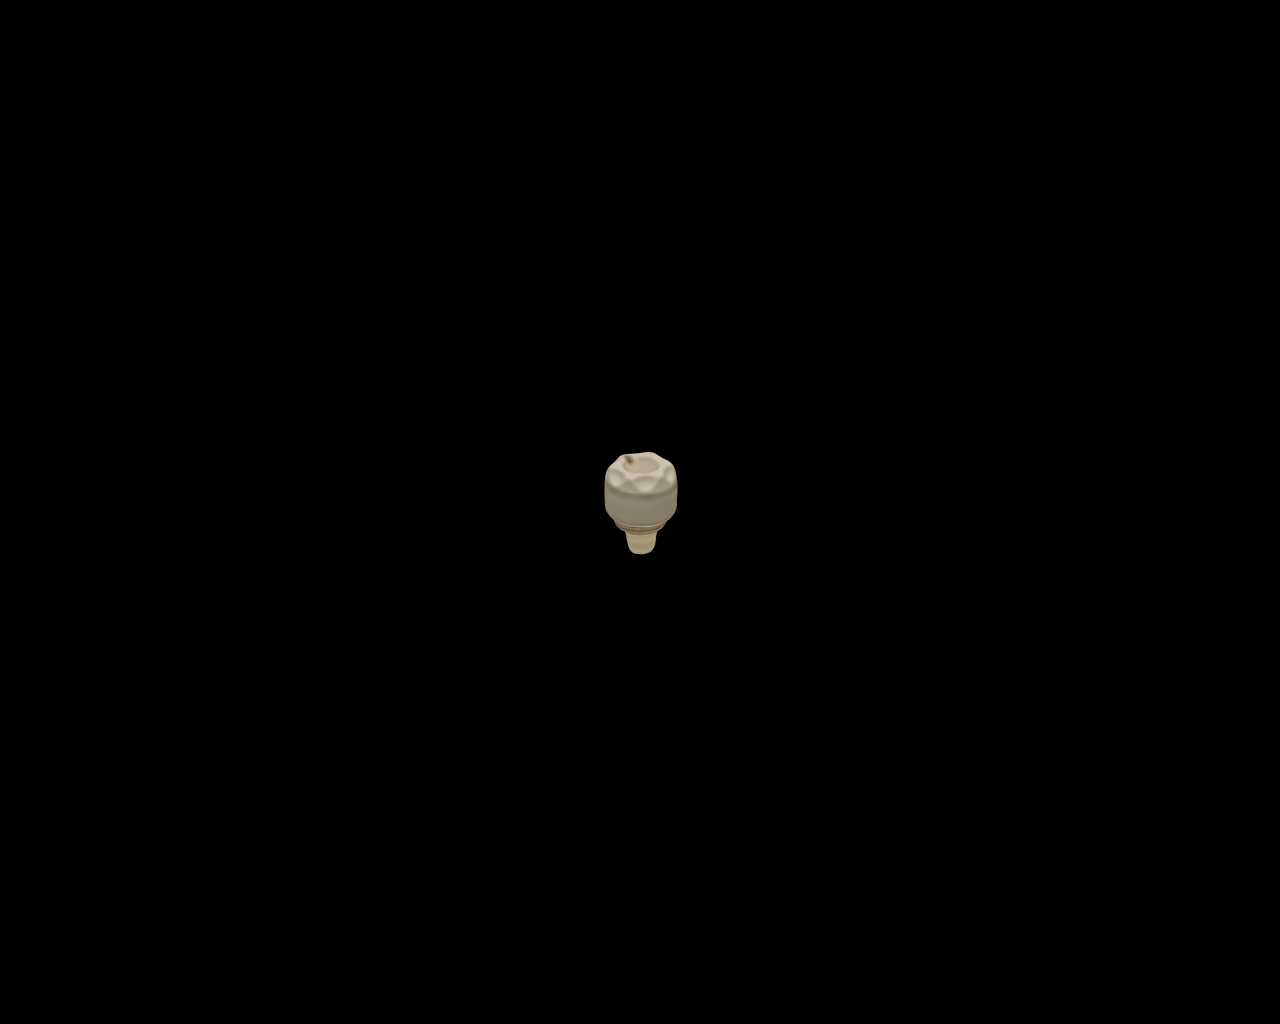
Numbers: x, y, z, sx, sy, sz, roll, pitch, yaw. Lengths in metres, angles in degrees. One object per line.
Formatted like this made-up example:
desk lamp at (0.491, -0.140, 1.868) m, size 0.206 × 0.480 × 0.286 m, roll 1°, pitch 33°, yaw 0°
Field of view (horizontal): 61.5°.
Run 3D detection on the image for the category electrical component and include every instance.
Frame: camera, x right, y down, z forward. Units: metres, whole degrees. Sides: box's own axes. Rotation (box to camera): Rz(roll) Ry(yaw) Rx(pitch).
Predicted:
electrical component at (0.001, -0.003, 0.650) m, size 0.043 × 0.062 × 0.043 m, roll 0°, pitch 29°, yaw 0°
